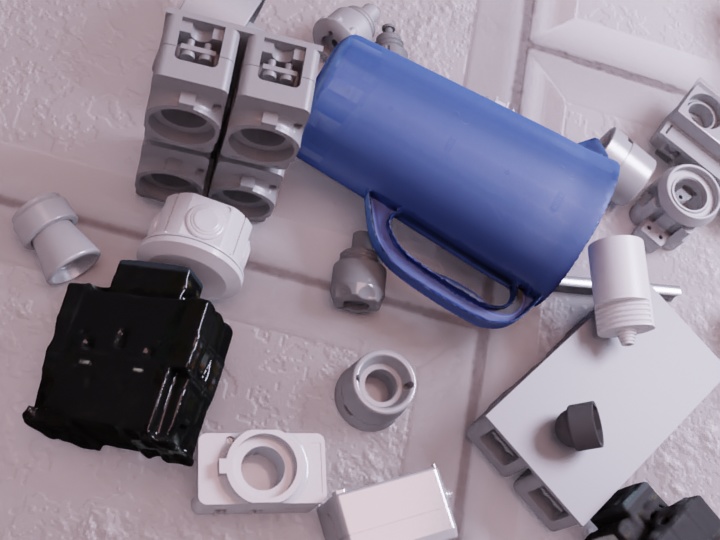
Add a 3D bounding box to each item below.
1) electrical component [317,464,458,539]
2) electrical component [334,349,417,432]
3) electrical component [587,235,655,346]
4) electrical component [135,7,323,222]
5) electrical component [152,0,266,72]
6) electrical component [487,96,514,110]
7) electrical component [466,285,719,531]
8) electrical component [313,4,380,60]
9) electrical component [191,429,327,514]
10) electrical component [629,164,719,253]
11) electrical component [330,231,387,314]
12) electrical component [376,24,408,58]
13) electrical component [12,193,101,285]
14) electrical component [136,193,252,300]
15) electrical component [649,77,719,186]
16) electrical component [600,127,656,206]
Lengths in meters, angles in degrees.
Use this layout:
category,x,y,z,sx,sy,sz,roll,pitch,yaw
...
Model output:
category,x,y,z,sx,sy,sz,roll,pitch,yaw
electrical component,0.026,0.182,0.773,0.096,0.061,0.061,-12,73,-19
electrical component,0.013,0.090,0.814,0.055,0.047,0.055,5,68,-13
electrical component,0.201,0.019,0.826,0.043,0.043,0.081,3,69,-14
electrical component,-0.102,-0.100,0.780,0.105,0.186,0.060,12,67,-10
electrical component,-0.113,-0.189,0.859,0.060,0.108,0.108,31,64,-9
electrical component,0.111,-0.122,0.929,0.040,0.040,0.046,28,59,-3
electrical component,0.186,0.104,0.848,0.186,0.060,0.105,-38,83,-25
electrical component,-0.007,-0.207,0.928,0.048,0.048,0.062,41,57,3
electrical component,-0.072,0.144,0.765,0.089,0.055,0.050,2,69,-14
electrical component,0.277,-0.057,0.938,0.058,0.057,0.078,41,65,3
electrical component,0.000,0.000,0.848,0.043,0.043,0.062,11,65,-11
electrical component,0.025,-0.175,0.925,0.040,0.040,0.078,5,68,-13
electrical component,-0.225,-0.023,0.795,0.045,0.045,0.055,-31,79,-24
electrical component,-0.121,-0.016,0.802,0.080,0.080,0.051,19,60,-7
electrical component,0.328,-0.103,0.967,0.121,0.063,0.078,39,65,2
electrical component,0.224,-0.089,0.939,0.047,0.055,0.055,35,64,-4
